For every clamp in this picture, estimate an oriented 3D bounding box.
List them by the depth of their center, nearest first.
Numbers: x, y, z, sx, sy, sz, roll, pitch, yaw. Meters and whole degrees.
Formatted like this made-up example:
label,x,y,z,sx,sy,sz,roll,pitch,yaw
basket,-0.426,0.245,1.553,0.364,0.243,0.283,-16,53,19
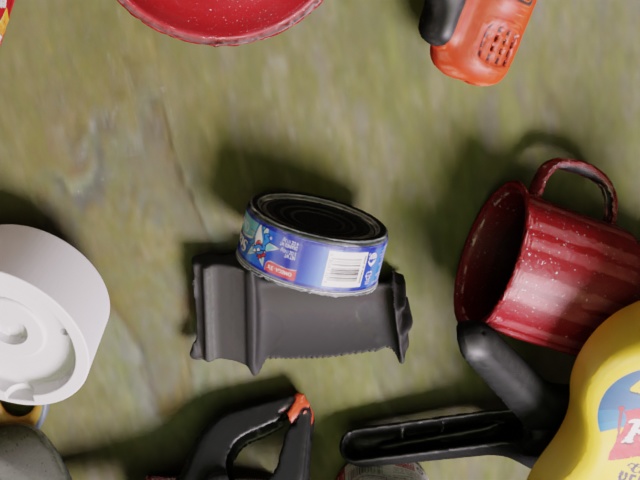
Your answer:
label,x,y,z,sx,sy,sz,roll,pitch,yaw
clamp,0.126,0.118,0.669,0.209,0.036,0.165,18,141,-25
clamp,-0.057,0.174,0.669,0.171,0.039,0.120,-40,76,-8

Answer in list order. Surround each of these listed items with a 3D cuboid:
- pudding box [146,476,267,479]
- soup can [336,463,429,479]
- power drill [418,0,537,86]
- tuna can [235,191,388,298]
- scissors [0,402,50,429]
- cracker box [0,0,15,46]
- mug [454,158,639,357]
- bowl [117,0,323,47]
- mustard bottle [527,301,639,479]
label,x,y,z,sx,sy,sz,roll,pitch,yaw
pudding box,-0.075,0.216,0.724,0.090,0.039,0.113,1,107,1
soup can,0.042,0.188,0.680,0.068,0.102,0.068,0,110,0
power drill,0.054,-0.186,0.539,0.187,0.057,0.184,14,102,-29
tuna can,-0.004,0.001,0.621,0.086,0.086,0.034,12,108,-4
scissors,-0.194,0.156,0.714,0.096,0.016,0.201,-28,108,10
cracker box,-0.262,-0.096,0.559,0.164,0.072,0.214,16,88,-6
mug,0.139,0.010,0.629,0.081,0.093,0.117,18,87,-12
bowl,-0.057,-0.181,0.573,0.162,0.055,0.162,0,109,0
mustard bottle,0.182,0.091,0.586,0.096,0.058,0.192,10,116,-10
